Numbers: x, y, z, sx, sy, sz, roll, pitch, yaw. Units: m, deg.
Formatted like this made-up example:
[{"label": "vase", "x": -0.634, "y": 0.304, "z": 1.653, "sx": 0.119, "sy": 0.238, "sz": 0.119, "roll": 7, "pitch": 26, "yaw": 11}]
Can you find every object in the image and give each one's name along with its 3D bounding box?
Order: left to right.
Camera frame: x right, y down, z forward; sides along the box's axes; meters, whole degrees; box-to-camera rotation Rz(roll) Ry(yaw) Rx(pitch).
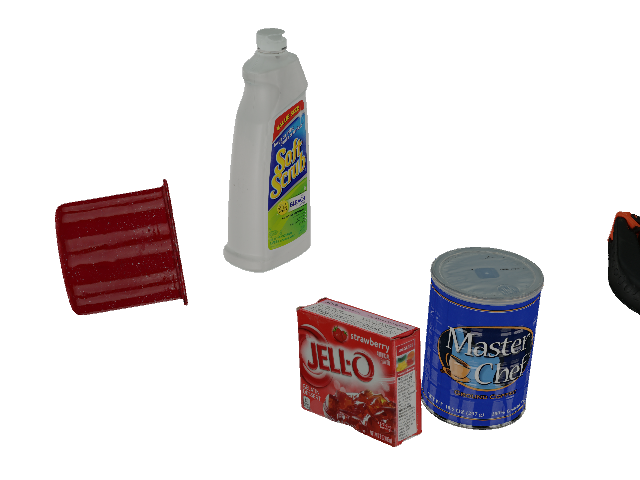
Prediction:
[{"label": "mug", "x": -0.146, "y": 0.005, "z": 0.780, "sx": 0.081, "sy": 0.093, "sz": 0.117, "roll": -10, "pitch": 18, "yaw": -8}, {"label": "bleach bottle", "x": -0.057, "y": -0.098, "z": 1.141, "sx": 0.068, "sy": 0.251, "sz": 0.102, "roll": 20, "pitch": 32, "yaw": 36}, {"label": "gelatin box", "x": 0.023, "y": 0.083, "z": 0.688, "sx": 0.030, "sy": 0.073, "sz": 0.089, "roll": -17, "pitch": 23, "yaw": -41}, {"label": "coffee can", "x": 0.150, "y": 0.091, "z": 1.003, "sx": 0.103, "sy": 0.140, "sz": 0.103, "roll": 1, "pitch": 26, "yaw": -1}, {"label": "clamp", "x": 0.257, "y": 0.043, "z": 0.712, "sx": 0.120, "sy": 0.039, "sz": 0.171, "roll": -2, "pitch": 45, "yaw": -19}]
